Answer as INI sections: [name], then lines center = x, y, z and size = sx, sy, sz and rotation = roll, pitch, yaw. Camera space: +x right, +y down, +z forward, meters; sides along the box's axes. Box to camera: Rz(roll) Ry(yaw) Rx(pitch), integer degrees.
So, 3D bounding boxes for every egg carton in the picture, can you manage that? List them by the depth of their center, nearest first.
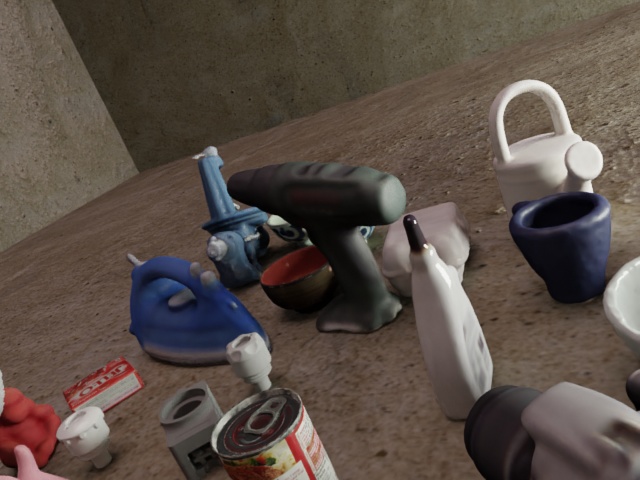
[egg carton]
center = 0.136, 0.009, 0.724
size = 0.107, 0.069, 0.150
rotation = -16, 19, 19

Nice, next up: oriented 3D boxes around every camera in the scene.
[camera]
center = 0.158, 0.121, 0.334
size = 0.143, 0.101, 0.136
rotation = -28, 19, -17

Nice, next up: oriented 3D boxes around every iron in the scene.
[iron]
center = -0.174, 0.079, 0.768
size = 0.257, 0.142, 0.119
rotation = -3, 26, 45

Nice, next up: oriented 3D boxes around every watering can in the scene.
[watering can]
center = 0.258, -0.089, 0.659
size = 0.101, 0.194, 0.172
rotation = -31, 21, -25

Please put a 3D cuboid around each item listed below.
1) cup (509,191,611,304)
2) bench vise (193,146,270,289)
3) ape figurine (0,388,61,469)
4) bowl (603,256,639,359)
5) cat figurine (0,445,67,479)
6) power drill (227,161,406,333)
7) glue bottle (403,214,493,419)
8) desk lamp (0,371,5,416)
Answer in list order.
[cup]
center = 0.235, 0.009, 0.568
size = 0.092, 0.095, 0.117
rotation = -25, 19, -9
[bench vise]
center = -0.148, -0.046, 0.961
size = 0.121, 0.220, 0.207
rotation = -24, 18, -4
[ape figurine]
center = -0.350, 0.215, 0.668
size = 0.075, 0.092, 0.078
rotation = -6, 24, 40
[bowl]
center = 0.291, 0.060, 0.394
size = 0.167, 0.075, 0.167
rotation = -20, 19, 7
[cat figurine]
center = -0.264, 0.229, 0.489
size = 0.067, 0.118, 0.127
rotation = -22, 18, 0
[power drill]
center = 0.006, 0.002, 0.669
size = 0.228, 0.209, 0.076
rotation = -7, 24, 39
[glue bottle]
center = 0.099, 0.057, 0.467
size = 0.037, 0.173, 0.078
rotation = -12, 21, 29
[desk lamp]
center = -0.386, 0.206, 0.540
size = 0.117, 0.214, 0.204
rotation = -10, 22, 32
